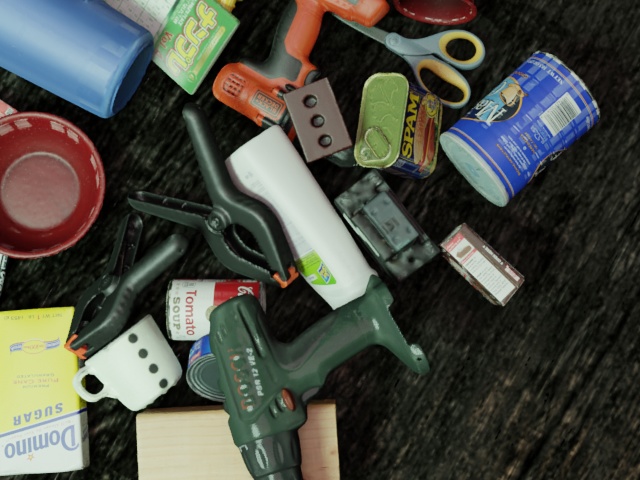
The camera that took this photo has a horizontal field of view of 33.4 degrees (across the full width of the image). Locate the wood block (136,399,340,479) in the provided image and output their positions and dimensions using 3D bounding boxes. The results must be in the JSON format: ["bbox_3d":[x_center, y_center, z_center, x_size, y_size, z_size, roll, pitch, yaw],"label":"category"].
[{"bbox_3d":[-0.084,0.220,1.130,0.206,0.091,0.090,-3,85,1],"label":"wood block"}]

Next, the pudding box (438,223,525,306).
[{"bbox_3d":[0.168,0.026,1.133,0.090,0.113,0.039,43,88,4],"label":"pudding box"}]

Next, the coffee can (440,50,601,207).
[{"bbox_3d":[0.214,-0.120,1.150,0.140,0.103,0.103,-42,86,-3],"label":"coffee can"}]

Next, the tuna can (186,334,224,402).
[{"bbox_3d":[-0.098,0.136,1.140,0.086,0.086,0.033,1,46,1],"label":"tuna can"}]

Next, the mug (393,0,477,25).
[{"bbox_3d":[0.143,-0.291,1.167,0.117,0.093,0.081,5,79,30],"label":"mug"}]

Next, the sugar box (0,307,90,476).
[{"bbox_3d":[-0.303,0.163,1.160,0.093,0.048,0.176,-5,84,0],"label":"sugar box"}]

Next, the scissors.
[{"bbox_3d":[0.102,-0.233,1.203,0.202,0.016,0.096,44,89,3],"label":"scissors"}]

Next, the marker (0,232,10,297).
[{"bbox_3d":[-0.360,0.051,1.182,0.020,0.020,0.121,11,85,1],"label":"marker"}]

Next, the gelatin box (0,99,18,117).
[{"bbox_3d":[-0.389,-0.136,1.193,0.089,0.030,0.073,35,86,4],"label":"gelatin box"}]

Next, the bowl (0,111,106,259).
[{"bbox_3d":[-0.312,-0.057,1.170,0.162,0.055,0.162,0,84,-3],"label":"bowl"}]

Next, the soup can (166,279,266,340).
[{"bbox_3d":[-0.111,0.076,1.154,0.102,0.068,0.068,1,85,1],"label":"soup can"}]

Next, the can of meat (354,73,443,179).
[{"bbox_3d":[0.087,-0.120,1.154,0.058,0.083,0.102,5,85,36],"label":"can of meat"}]

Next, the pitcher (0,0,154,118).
[{"bbox_3d":[-0.303,-0.243,1.150,0.243,0.149,0.145,30,73,0],"label":"pitcher"}]

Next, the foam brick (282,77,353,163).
[{"bbox_3d":[-0.003,-0.125,1.125,0.053,0.051,0.078,-21,95,1],"label":"foam brick"}]

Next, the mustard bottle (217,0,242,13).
[{"bbox_3d":[-0.087,-0.341,1.174,0.058,0.096,0.191,12,85,0],"label":"mustard bottle"}]

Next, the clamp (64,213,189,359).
[{"bbox_3d":[-0.206,0.049,1.128,0.039,0.120,0.171,35,72,-33],"label":"clamp"}]

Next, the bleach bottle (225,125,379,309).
[{"bbox_3d":[-0.008,0.001,1.153,0.068,0.103,0.251,-36,93,-25],"label":"bleach bottle"}]

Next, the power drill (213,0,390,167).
[{"bbox_3d":[0.000,-0.193,1.174,0.184,0.057,0.187,30,92,1],"label":"power drill"}]

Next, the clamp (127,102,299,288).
[{"bbox_3d":[-0.101,-0.035,1.127,0.210,0.036,0.165,39,131,8],"label":"clamp"}]
